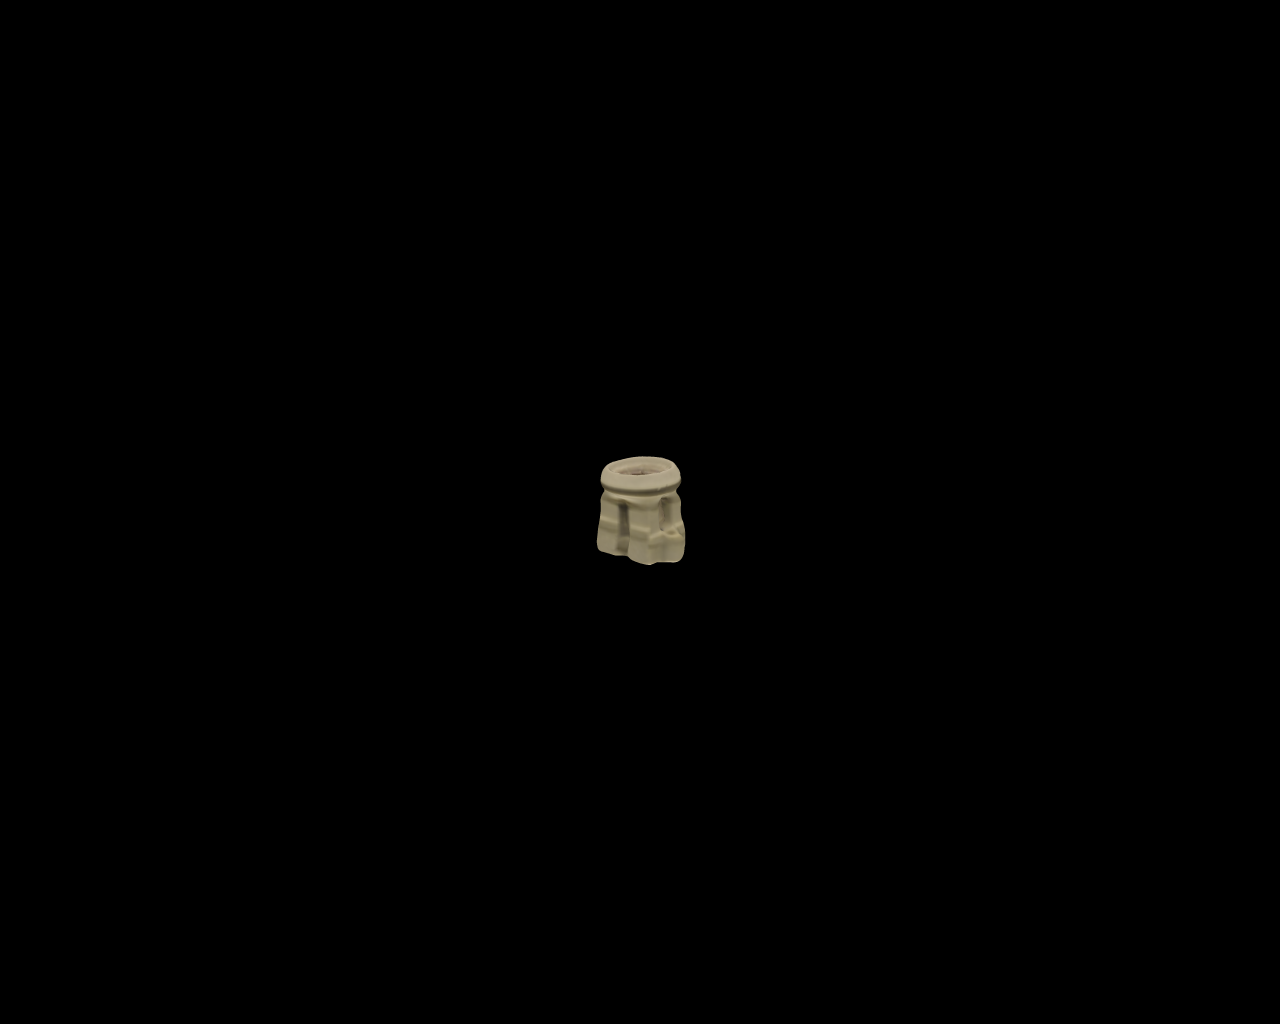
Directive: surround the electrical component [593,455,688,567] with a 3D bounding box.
[{"bbox_3d":[0.001,-0.003,0.650,0.066,0.055,0.048,14,22,36],"label":"electrical component"}]
